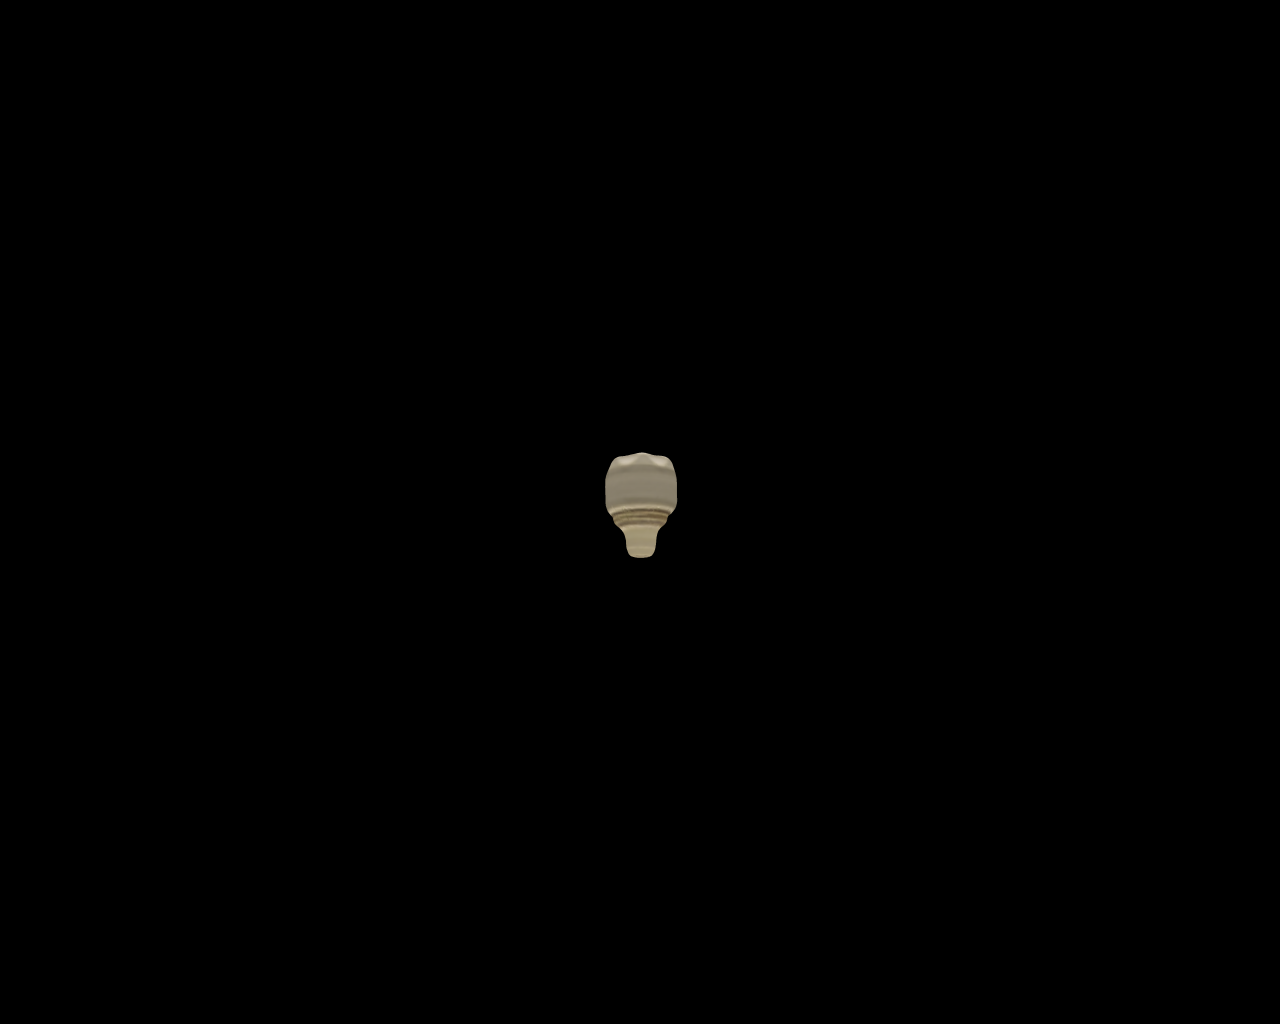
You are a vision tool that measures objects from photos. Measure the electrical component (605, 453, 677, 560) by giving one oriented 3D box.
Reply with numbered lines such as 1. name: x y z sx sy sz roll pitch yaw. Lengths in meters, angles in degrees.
1. electrical component: 0.001 -0.003 0.650 0.043 0.062 0.043 0 -11 0
